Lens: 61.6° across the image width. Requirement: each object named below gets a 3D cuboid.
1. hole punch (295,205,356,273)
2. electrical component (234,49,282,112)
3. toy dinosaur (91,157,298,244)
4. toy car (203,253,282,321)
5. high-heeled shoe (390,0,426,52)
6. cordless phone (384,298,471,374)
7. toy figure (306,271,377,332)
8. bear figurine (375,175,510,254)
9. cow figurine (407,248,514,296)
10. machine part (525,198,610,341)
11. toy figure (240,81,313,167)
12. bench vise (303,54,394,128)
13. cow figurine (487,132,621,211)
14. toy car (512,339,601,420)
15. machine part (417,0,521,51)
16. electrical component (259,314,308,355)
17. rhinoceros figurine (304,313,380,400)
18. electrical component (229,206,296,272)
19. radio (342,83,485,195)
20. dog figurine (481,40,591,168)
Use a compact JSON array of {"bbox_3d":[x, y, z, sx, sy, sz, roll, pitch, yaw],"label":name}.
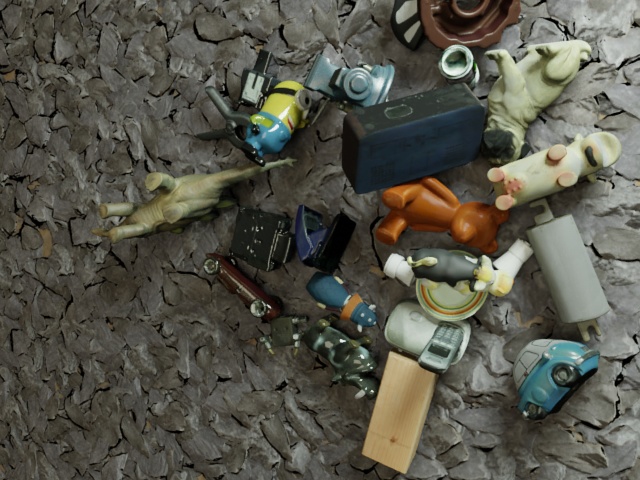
[{"bbox_3d":[-0.002,-0.003,1.027,0.092,0.142,0.115,22,90,18],"label":"hole punch"},{"bbox_3d":[-0.121,-0.321,1.088,0.075,0.048,0.119,22,103,19],"label":"electrical component"},{"bbox_3d":[-0.274,-0.081,1.094,0.472,0.198,0.105,-17,88,21],"label":"toy dinosaur"},{"bbox_3d":[-0.165,0.098,1.124,0.202,0.089,0.053,38,104,14],"label":"toy car"},{"bbox_3d":[0.230,-0.435,0.915,0.249,0.086,0.145,-18,95,25],"label":"high-heeled shoe"},{"bbox_3d":[0.175,0.179,0.936,0.147,0.184,0.088,19,107,20],"label":"cordless phone"},{"bbox_3d":[0.046,0.119,1.055,0.155,0.058,0.064,34,114,12],"label":"toy figure"},{"bbox_3d":[0.214,-0.031,0.935,0.196,0.132,0.120,30,137,22],"label":"bear figurine"},{"bbox_3d":[0.237,0.051,0.914,0.168,0.098,0.068,7,75,36],"label":"cow figurine"},{"bbox_3d":[0.406,0.046,0.883,0.079,0.079,0.243,-22,85,23],"label":"machine part"},{"bbox_3d":[-0.086,-0.229,1.032,0.089,0.082,0.180,37,76,4],"label":"toy figure"},{"bbox_3d":[0.092,-0.244,0.955,0.240,0.224,0.128,23,87,-13],"label":"bench vise"},{"bbox_3d":[0.374,-0.111,0.854,0.195,0.127,0.085,-23,87,25],"label":"cow figurine"},{"bbox_3d":[0.383,0.221,0.905,0.103,0.109,0.161,50,125,35],"label":"toy car"},{"bbox_3d":[0.242,-0.398,0.879,0.179,0.056,0.179,0,121,-1],"label":"machine part"},{"bbox_3d":[-0.074,0.197,1.119,0.102,0.045,0.078,-2,96,23],"label":"electrical component"},{"bbox_3d":[0.047,0.231,1.056,0.190,0.073,0.112,40,107,15],"label":"rhinoceros figurine"},{"bbox_3d":[-0.115,-0.001,1.112,0.134,0.058,0.114,18,104,21],"label":"electrical component"},{"bbox_3d":[0.151,-0.167,0.885,0.230,0.131,0.073,-18,51,-9],"label":"radio"},{"bbox_3d":[0.350,-0.220,0.881,0.173,0.121,0.190,-1,109,26],"label":"dog figurine"}]
